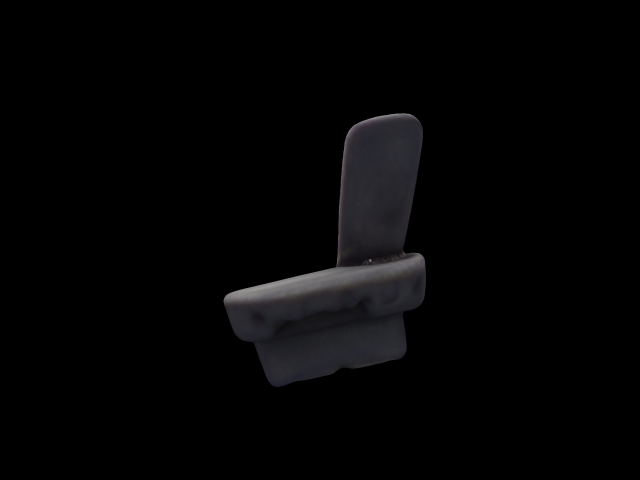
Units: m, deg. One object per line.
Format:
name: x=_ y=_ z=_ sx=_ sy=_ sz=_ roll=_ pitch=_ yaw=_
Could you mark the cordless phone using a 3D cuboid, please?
cordless phone: x=0.004 y=0.001 z=0.400 sx=0.148 sy=0.185 sz=0.094 roll=-13 pitch=38 yaw=-18
